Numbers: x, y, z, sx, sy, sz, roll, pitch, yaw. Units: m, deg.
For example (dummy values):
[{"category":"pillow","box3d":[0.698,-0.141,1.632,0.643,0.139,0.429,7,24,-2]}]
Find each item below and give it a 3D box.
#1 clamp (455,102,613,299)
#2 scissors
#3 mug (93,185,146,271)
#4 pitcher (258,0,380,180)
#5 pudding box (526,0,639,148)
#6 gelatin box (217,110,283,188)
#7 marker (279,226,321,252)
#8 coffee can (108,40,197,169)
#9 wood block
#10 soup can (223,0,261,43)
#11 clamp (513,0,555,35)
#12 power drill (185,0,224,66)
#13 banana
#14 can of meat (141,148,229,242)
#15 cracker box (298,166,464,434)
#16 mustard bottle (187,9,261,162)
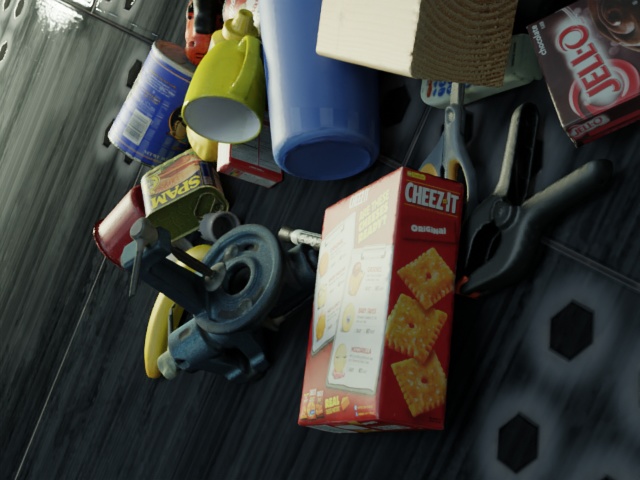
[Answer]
[{"category":"clamp","box3d":[0.168,-0.020,0.876,0.120,0.039,0.171,43,114,59]},{"category":"scissors","box3d":[0.112,-0.101,0.976,0.096,0.016,0.202,-18,73,58]},{"category":"mug","box3d":[-0.230,-0.022,1.397,0.082,0.093,0.117,-44,7,27]},{"category":"pitcher","box3d":[-0.004,-0.186,1.120,0.145,0.149,0.243,-8,67,13]},{"category":"pudding box","box3d":[0.221,-0.139,0.832,0.090,0.039,0.113,-24,52,19]},{"category":"gelatin box","box3d":[-0.080,-0.112,1.229,0.030,0.073,0.089,-29,53,47]},{"category":"marker","box3d":[-0.007,0.001,1.125,0.121,0.020,0.020,15,87,55]},{"category":"coffee can","box3d":[-0.202,-0.176,1.401,0.140,0.102,0.103,-59,36,18]},{"category":"wood block","box3d":[0.079,-0.194,0.940,0.206,0.090,0.091,-146,61,-64]},{"category":"soup can","box3d":[-0.065,-0.269,1.285,0.102,0.068,0.068,28,98,54]},{"category":"clamp","box3d":[0.174,-0.245,0.917,0.210,0.036,0.164,-31,90,51]},{"category":"power drill","box3d":[-0.143,-0.342,1.365,0.184,0.057,0.188,-96,8,-47]},{"category":"banana","box3d":[-0.173,0.076,1.304,0.198,0.037,0.070,-58,36,19]},{"category":"can of meat","box3d":[-0.170,-0.057,1.320,0.102,0.057,0.084,-27,44,8]},{"category":"cracker box","box3d":[0.054,0.062,0.946,0.164,0.072,0.213,154,126,-64]},{"category":"mustard bottle","box3d":[-0.112,-0.192,1.273,0.096,0.058,0.192,-106,28,-41]}]
